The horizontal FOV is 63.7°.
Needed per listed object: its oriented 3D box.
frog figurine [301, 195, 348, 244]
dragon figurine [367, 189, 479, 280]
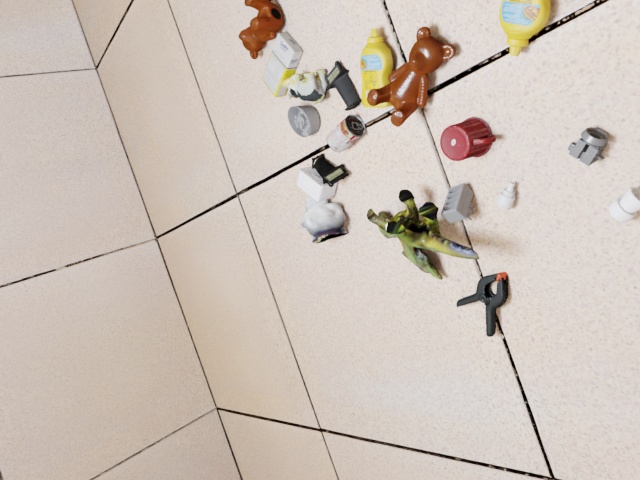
[{"bbox_3d":[0.005,-0.080,1.596,0.136,0.122,0.161,-23,77,20],"label":"frog figurine"},{"bbox_3d":[0.260,0.011,1.298,0.416,0.123,0.238,42,172,46],"label":"dragon figurine"}]
